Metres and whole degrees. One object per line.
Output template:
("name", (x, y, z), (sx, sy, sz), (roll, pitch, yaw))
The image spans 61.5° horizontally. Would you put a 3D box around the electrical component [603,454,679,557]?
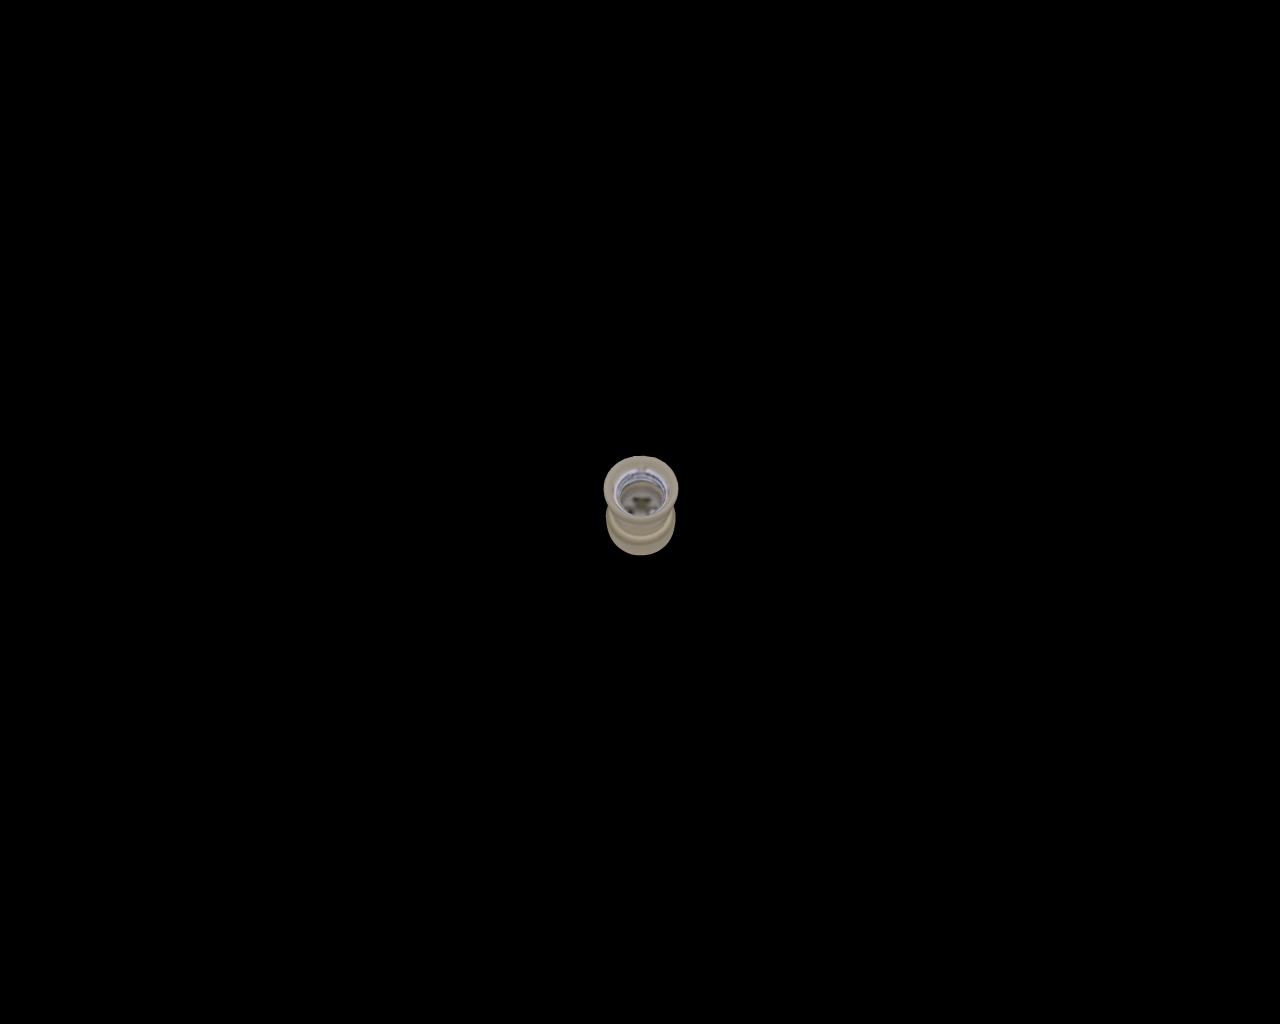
("electrical component", (0.001, -0.003, 0.650), (0.045, 0.045, 0.055), (0, -28, 0))
